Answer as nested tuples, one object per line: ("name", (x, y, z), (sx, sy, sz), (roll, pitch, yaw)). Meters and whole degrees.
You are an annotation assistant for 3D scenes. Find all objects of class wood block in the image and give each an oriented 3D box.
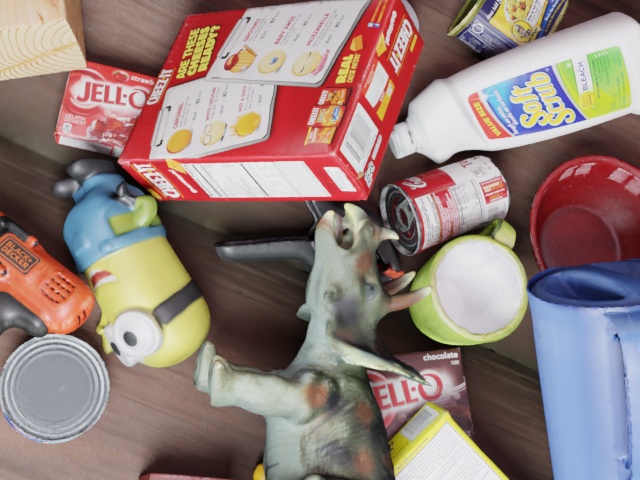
("wood block", (-0.257, -0.250, 0.897), (0.091, 0.090, 0.206), (-9, 75, -3))

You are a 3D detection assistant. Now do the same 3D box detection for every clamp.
("clamp", (-0.006, 0.001, 0.939), (0.171, 0.039, 0.120), (39, 93, -19))

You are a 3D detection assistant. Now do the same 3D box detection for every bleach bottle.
("bleach bottle", (0.185, -0.128, 1.007), (0.250, 0.068, 0.102), (-22, 117, -6))

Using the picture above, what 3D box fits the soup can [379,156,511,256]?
("soup can", (0.115, -0.033, 0.980), (0.102, 0.069, 0.068), (-19, 82, -21))

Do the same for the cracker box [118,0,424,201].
("cracker box", (-0.039, -0.113, 0.877), (0.072, 0.214, 0.164), (50, 50, -45))

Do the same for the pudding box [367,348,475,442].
("pudding box", (0.073, 0.146, 0.935), (0.113, 0.039, 0.090), (-4, 77, -18))

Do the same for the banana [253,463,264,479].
("banana", (0.018, 0.263, 0.888), (0.069, 0.037, 0.198), (-26, 84, -21))

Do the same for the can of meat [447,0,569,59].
("can of meat", (0.189, -0.223, 1.059), (0.084, 0.058, 0.102), (34, 70, -9))

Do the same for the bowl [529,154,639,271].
("bowl", (0.262, 0.003, 1.022), (0.162, 0.055, 0.162), (4, 75, -16))

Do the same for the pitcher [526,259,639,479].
("pitcher", (0.251, 0.146, 0.897), (0.148, 0.145, 0.243), (-20, 108, -40))

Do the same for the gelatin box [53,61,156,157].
("gelatin box", (-0.180, -0.112, 0.930), (0.089, 0.030, 0.073), (13, 72, -14))

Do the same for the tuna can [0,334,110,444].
("tuna can", (-0.214, 0.120, 0.857), (0.086, 0.034, 0.086), (4, 74, -16))

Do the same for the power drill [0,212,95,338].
("power drill", (-0.297, 0.052, 0.817), (0.184, 0.057, 0.187), (35, 63, 12))

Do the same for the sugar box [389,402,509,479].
("sugar box", (0.123, 0.230, 0.900), (0.093, 0.048, 0.176), (-44, 106, -7))

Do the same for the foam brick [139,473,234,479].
("foam brick", (-0.106, 0.216, 0.854), (0.078, 0.053, 0.051), (8, 73, -15))
